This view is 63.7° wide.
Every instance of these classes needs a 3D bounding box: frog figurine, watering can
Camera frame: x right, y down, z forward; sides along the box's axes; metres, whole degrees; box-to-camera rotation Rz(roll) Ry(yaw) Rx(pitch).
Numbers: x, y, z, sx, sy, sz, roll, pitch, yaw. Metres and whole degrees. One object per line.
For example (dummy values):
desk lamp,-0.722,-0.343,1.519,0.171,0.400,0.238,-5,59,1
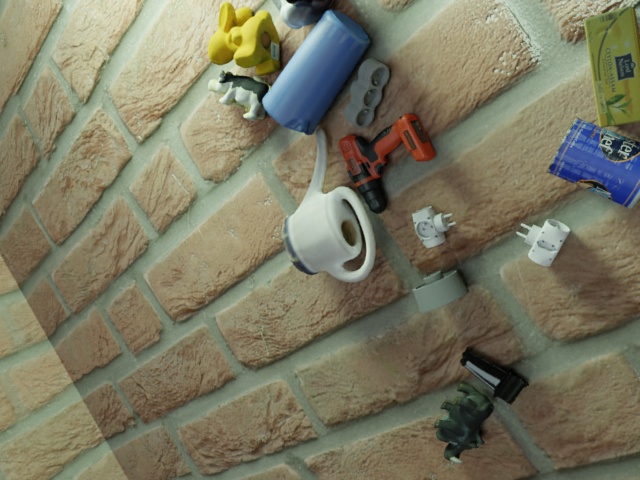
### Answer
frog figurine,-0.045,-0.508,1.077,0.160,0.122,0.137,18,99,65
watering can,0.004,-0.059,1.179,0.221,0.104,0.350,-28,79,35
